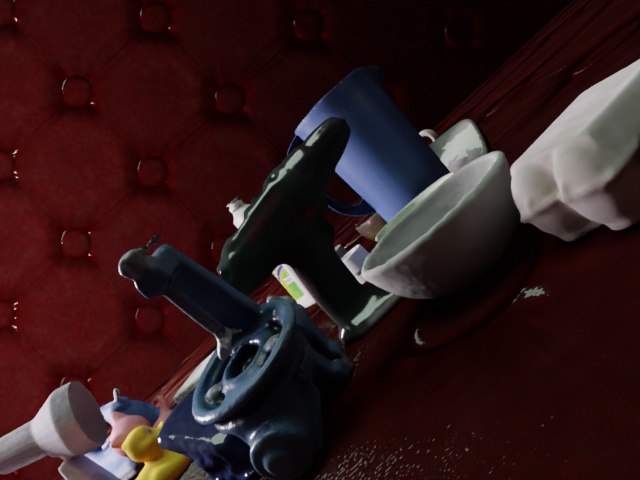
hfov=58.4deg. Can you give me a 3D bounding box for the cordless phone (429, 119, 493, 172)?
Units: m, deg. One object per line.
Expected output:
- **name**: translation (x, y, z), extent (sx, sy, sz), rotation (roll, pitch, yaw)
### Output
- **cordless phone**: translation (0.165, -0.149, 0.887), extent (0.147, 0.185, 0.094), rotation (-41, 5, 28)

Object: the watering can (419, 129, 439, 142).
- **watering can**: translation (0.142, -0.149, 1.058), extent (0.172, 0.194, 0.101), rotation (-41, 4, 20)

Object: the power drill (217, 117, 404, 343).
- **power drill**: translation (0.006, 0.002, 0.663), extent (0.230, 0.208, 0.075), rotation (-43, 4, -7)

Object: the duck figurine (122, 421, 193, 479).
- **duck figurine**: translation (-0.231, 0.296, 0.777), extent (0.105, 0.086, 0.077), rotation (-45, 5, -34)

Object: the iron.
- **iron**: translation (-0.396, 0.384, 1.089), extent (0.258, 0.141, 0.119), rotation (-41, 4, 28)

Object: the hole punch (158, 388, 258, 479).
- **hole punch**: translation (-0.088, 0.178, 0.568), extent (0.101, 0.091, 0.109), rotation (-40, 5, 40)

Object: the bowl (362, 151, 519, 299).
- **bowl**: translation (0.121, 0.000, 0.519), extent (0.167, 0.075, 0.167), rotation (-43, 4, 4)

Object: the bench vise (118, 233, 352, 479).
- **bench vise**: translation (-0.078, 0.086, 0.513), extent (0.121, 0.220, 0.207), rotation (-43, 4, -2)

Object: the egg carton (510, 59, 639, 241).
- **egg carton**: translation (0.208, -0.068, 0.407), extent (0.150, 0.069, 0.107), rotation (-44, 4, -17)

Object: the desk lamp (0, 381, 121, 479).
- **desk lamp**: translation (-0.428, 0.376, 0.963), extent (0.203, 0.213, 0.118), rotation (-43, 4, -5)

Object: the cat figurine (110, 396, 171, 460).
- **cat figurine**: translation (-0.271, 0.301, 0.899), extent (0.067, 0.118, 0.128), rotation (-39, 5, 41)
